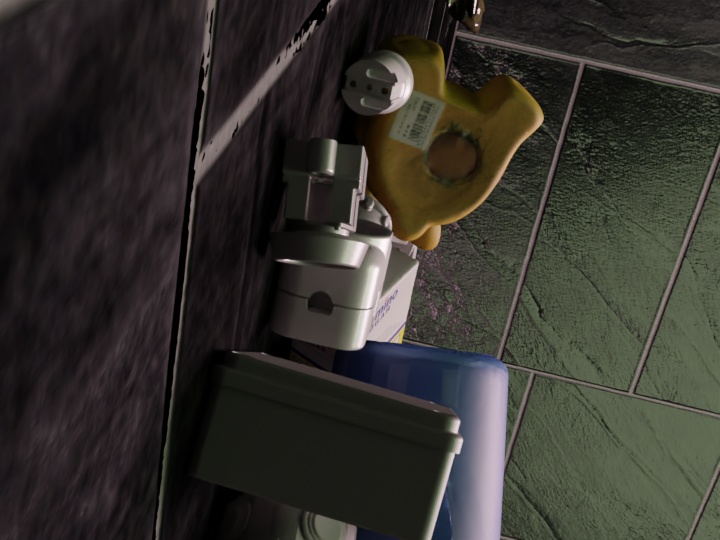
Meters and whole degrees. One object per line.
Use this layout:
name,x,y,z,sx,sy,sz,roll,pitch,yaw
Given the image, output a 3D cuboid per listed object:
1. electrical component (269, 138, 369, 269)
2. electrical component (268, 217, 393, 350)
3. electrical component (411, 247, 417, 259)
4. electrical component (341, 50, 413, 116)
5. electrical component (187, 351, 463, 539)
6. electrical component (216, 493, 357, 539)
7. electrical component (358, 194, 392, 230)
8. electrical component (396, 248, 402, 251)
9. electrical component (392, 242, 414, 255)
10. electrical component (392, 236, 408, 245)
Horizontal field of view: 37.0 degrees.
electrical component,-0.018,-0.030,0.517,0.066,0.048,0.055,51,45,-85
electrical component,-0.014,0.002,0.610,0.095,0.054,0.059,-60,163,-77
electrical component,0.029,-0.027,1.104,0.095,0.059,0.053,97,7,-57
electrical component,0.010,-0.117,0.678,0.046,0.040,0.040,-48,152,-70
electrical component,-0.013,0.078,0.494,0.108,0.109,0.056,60,46,-84
electrical component,-0.041,0.155,0.572,0.051,0.080,0.080,-81,180,-47
electrical component,-0.010,-0.017,0.699,0.048,0.048,0.062,99,13,-51
electrical component,0.000,0.000,0.802,0.045,0.055,0.045,13,90,-86
electrical component,0.023,-0.028,0.985,0.099,0.064,0.099,13,90,-86
electrical component,0.026,-0.043,0.899,0.052,0.074,0.138,92,12,-71
